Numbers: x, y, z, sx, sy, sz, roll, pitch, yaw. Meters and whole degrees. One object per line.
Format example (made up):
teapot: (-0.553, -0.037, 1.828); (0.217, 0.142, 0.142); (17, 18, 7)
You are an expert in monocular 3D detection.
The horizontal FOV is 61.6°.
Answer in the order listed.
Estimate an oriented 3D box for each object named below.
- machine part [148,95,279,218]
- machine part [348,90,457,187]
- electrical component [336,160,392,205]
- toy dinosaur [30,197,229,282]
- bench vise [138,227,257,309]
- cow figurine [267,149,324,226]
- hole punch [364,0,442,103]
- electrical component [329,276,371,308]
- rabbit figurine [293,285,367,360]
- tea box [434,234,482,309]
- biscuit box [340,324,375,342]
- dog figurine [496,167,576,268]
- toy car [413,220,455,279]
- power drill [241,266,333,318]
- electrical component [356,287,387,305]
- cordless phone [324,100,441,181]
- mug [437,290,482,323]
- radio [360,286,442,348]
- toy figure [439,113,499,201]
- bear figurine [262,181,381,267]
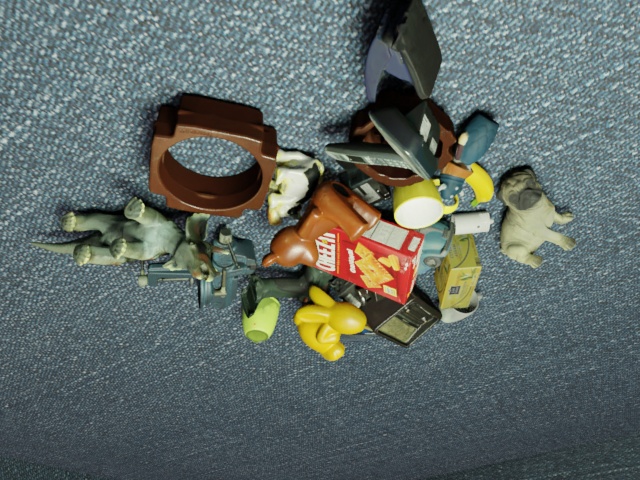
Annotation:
machine part: (-0.181, -0.136, 0.908); (0.201, 0.087, 0.200); (9, 140, -14)
machine part: (0.136, -0.168, 0.900); (0.179, 0.056, 0.179); (4, 141, 3)
electrical component: (0.074, -0.111, 0.990); (0.075, 0.048, 0.119); (-22, 140, 21)
toy dinosaur: (-0.357, -0.001, 1.036); (0.405, 0.131, 0.192); (2, 170, 32)
bench vise: (-0.259, 0.065, 1.135); (0.241, 0.129, 0.223); (-1, 145, -15)
cow figurine: (-0.050, -0.091, 0.994); (0.098, 0.068, 0.167); (-1, 144, -15)
hole punch: (0.104, -0.261, 0.738); (0.092, 0.142, 0.115); (2, 140, 33)
electrical component: (0.101, 0.091, 1.217); (0.134, 0.058, 0.114); (-39, 142, 2)
rabbit figurine: (0.028, 0.170, 1.180); (0.162, 0.122, 0.173); (43, 148, -17)
tea box: (0.304, 0.072, 1.202); (0.068, 0.098, 0.169); (-5, 141, 1)
biscuit box: (0.060, 0.220, 1.361); (0.063, 0.059, 0.202); (-32, 153, 33)
dog figurine: (0.390, -0.048, 1.070); (0.190, 0.121, 0.172); (36, 126, -21)
toy car: (0.201, 0.007, 1.121); (0.103, 0.109, 0.161); (34, 145, -9)
power drill: (-0.072, 0.127, 1.236); (0.207, 0.086, 0.231); (0, 140, -21)
electrical component: (0.130, 0.107, 1.161); (0.102, 0.078, 0.045); (-23, 116, -21)
cordless phone: (0.080, -0.148, 0.810); (0.184, 0.088, 0.146); (6, 173, 25)
mug: (0.346, 0.161, 1.347); (0.109, 0.081, 0.107); (-19, 158, -23)
radio: (0.200, 0.176, 1.284); (0.131, 0.073, 0.229); (-41, 148, 10)
toy figure: (0.249, -0.140, 0.924); (0.064, 0.058, 0.154); (25, 113, -9)
bear figurine: (-0.005, -0.006, 0.962); (0.132, 0.120, 0.195); (41, 112, 9)
